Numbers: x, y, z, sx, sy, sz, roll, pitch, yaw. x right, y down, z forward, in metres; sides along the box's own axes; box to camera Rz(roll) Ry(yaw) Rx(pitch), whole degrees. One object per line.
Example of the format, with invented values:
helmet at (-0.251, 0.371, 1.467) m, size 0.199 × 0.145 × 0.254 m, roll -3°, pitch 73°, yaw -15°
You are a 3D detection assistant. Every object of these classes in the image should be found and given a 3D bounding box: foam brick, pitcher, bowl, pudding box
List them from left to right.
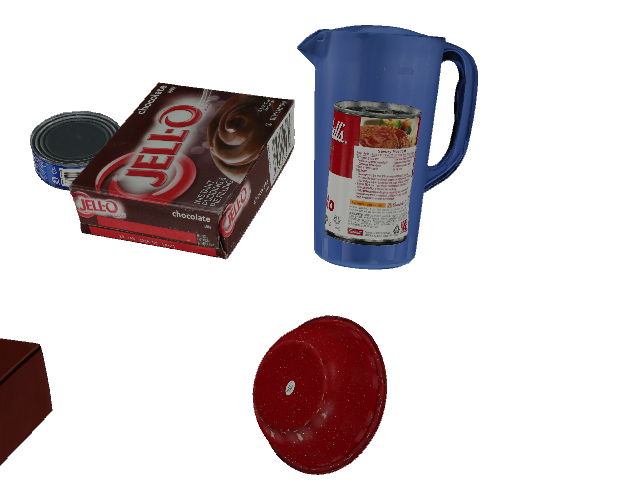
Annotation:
foam brick at (-0.213, 0.103, 0.668) m, size 0.053 × 0.051 × 0.078 m, roll 6°, pitch 29°, yaw 21°
pudding box at (-0.073, -0.042, 0.601) m, size 0.090 × 0.039 × 0.113 m, roll 10°, pitch 39°, yaw 17°
bowl at (-0.015, 0.149, 1.060) m, size 0.162 × 0.162 × 0.055 m, roll 0°, pitch -15°, yaw 40°
pitcher at (0.064, -0.098, 1.102) m, size 0.149 × 0.243 × 0.144 m, roll 11°, pitch 14°, yaw 32°

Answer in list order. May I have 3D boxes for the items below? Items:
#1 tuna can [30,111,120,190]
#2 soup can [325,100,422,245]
tuna can at (-0.230, -0.085, 1.014) m, size 0.086 × 0.034 × 0.086 m, roll 2°, pitch 42°, yaw -2°
soup can at (0.040, -0.053, 0.829) m, size 0.068 × 0.102 × 0.068 m, roll 4°, pitch 15°, yaw -1°
